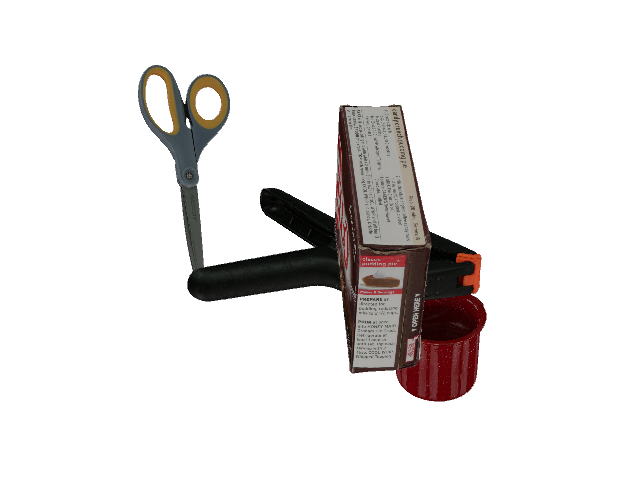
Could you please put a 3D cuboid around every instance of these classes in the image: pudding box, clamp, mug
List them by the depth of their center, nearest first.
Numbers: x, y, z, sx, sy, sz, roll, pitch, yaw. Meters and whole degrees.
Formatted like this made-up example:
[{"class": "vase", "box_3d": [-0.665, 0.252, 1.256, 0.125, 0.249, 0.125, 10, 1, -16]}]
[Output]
[{"class": "pudding box", "box_3d": [0.029, -0.003, 0.551, 0.039, 0.090, 0.113, -4, 43, -4]}, {"class": "clamp", "box_3d": [0.019, 0.006, 0.826, 0.210, 0.036, 0.164, 4, 29, 10]}, {"class": "mug", "box_3d": [0.123, 0.099, 1.062, 0.093, 0.081, 0.117, 24, 42, 34]}]

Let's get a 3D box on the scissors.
[{"class": "scissors", "box_3d": [-0.108, -0.071, 0.989, 0.096, 0.202, 0.016, -20, -3, -27]}]
